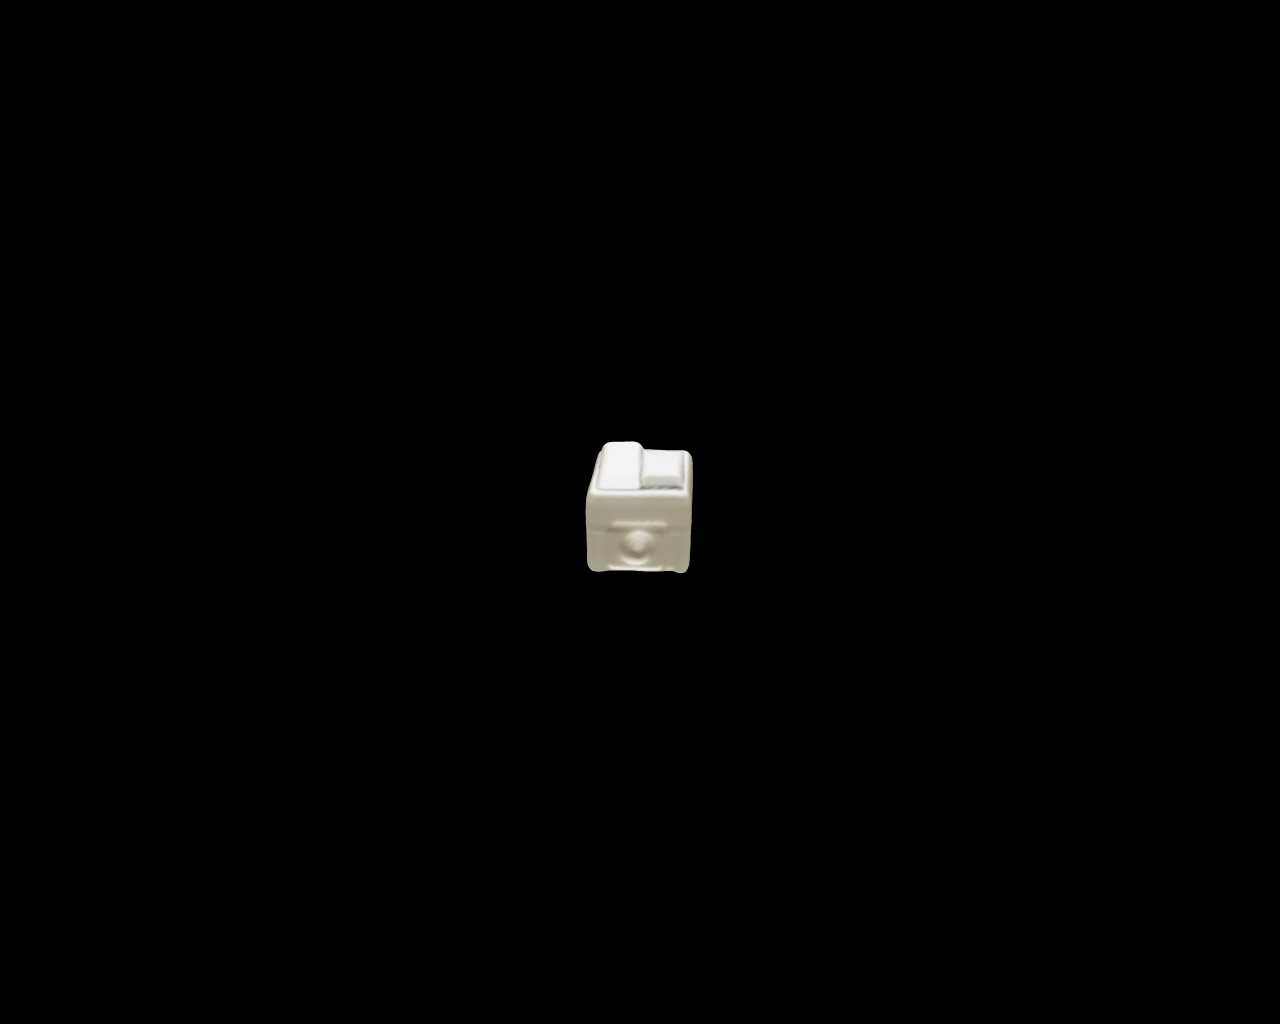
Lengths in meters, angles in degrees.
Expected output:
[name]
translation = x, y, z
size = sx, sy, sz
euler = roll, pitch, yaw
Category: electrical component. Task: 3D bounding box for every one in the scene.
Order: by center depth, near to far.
[electrical component]
translation = 0.001, -0.003, 0.650
size = 0.062, 0.061, 0.096
euler = 1, 24, 3
